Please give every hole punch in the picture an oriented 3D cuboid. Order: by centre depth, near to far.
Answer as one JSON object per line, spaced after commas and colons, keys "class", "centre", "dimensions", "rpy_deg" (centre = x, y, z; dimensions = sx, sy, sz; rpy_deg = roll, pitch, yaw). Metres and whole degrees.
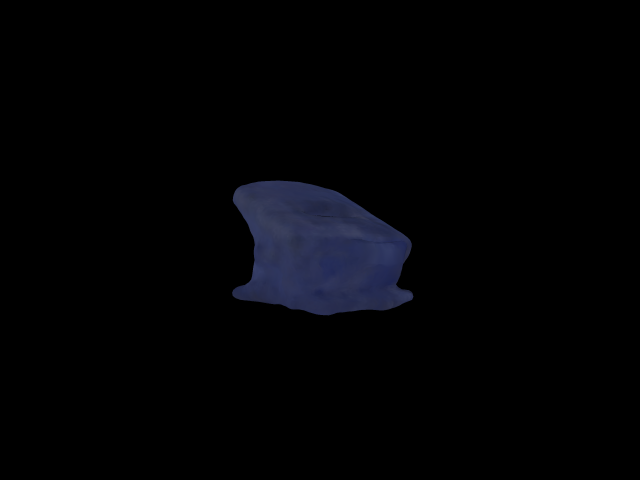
{"class": "hole punch", "centre": [0.004, 0.001, 0.400], "dimensions": [0.109, 0.091, 0.100], "rpy_deg": [0, 0, -39]}
